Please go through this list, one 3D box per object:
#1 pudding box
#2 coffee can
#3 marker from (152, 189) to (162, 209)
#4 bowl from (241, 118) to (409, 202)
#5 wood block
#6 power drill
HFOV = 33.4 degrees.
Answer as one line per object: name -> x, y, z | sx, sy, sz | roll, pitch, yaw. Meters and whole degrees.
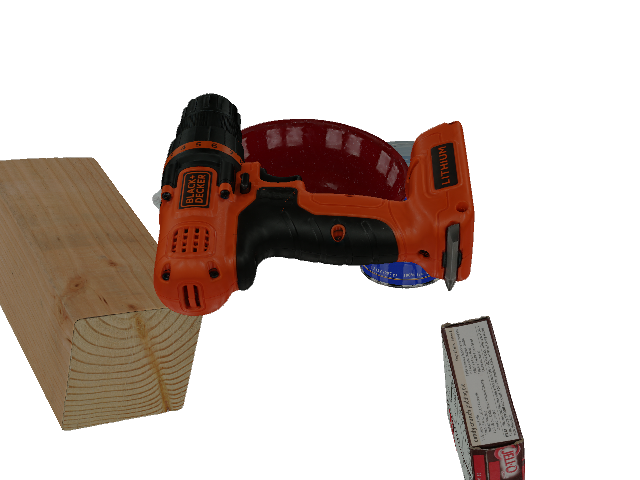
pudding box -> 0.110, 0.122, 0.718 | 0.039, 0.090, 0.113 | -10, 41, 0
coffee can -> 0.097, -0.031, 1.227 | 0.103, 0.140, 0.103 | 0, 28, 0
marker -> -0.123, -0.070, 1.064 | 0.020, 0.020, 0.121 | 0, 35, 40
bowl -> -0.009, -0.035, 0.864 | 0.162, 0.055, 0.162 | 3, 36, -2
wood block -> -0.171, 0.028, 0.762 | 0.090, 0.091, 0.206 | -5, 34, -33
power drill -> -0.005, -0.031, 0.652 | 0.187, 0.057, 0.184 | -3, 44, 3
